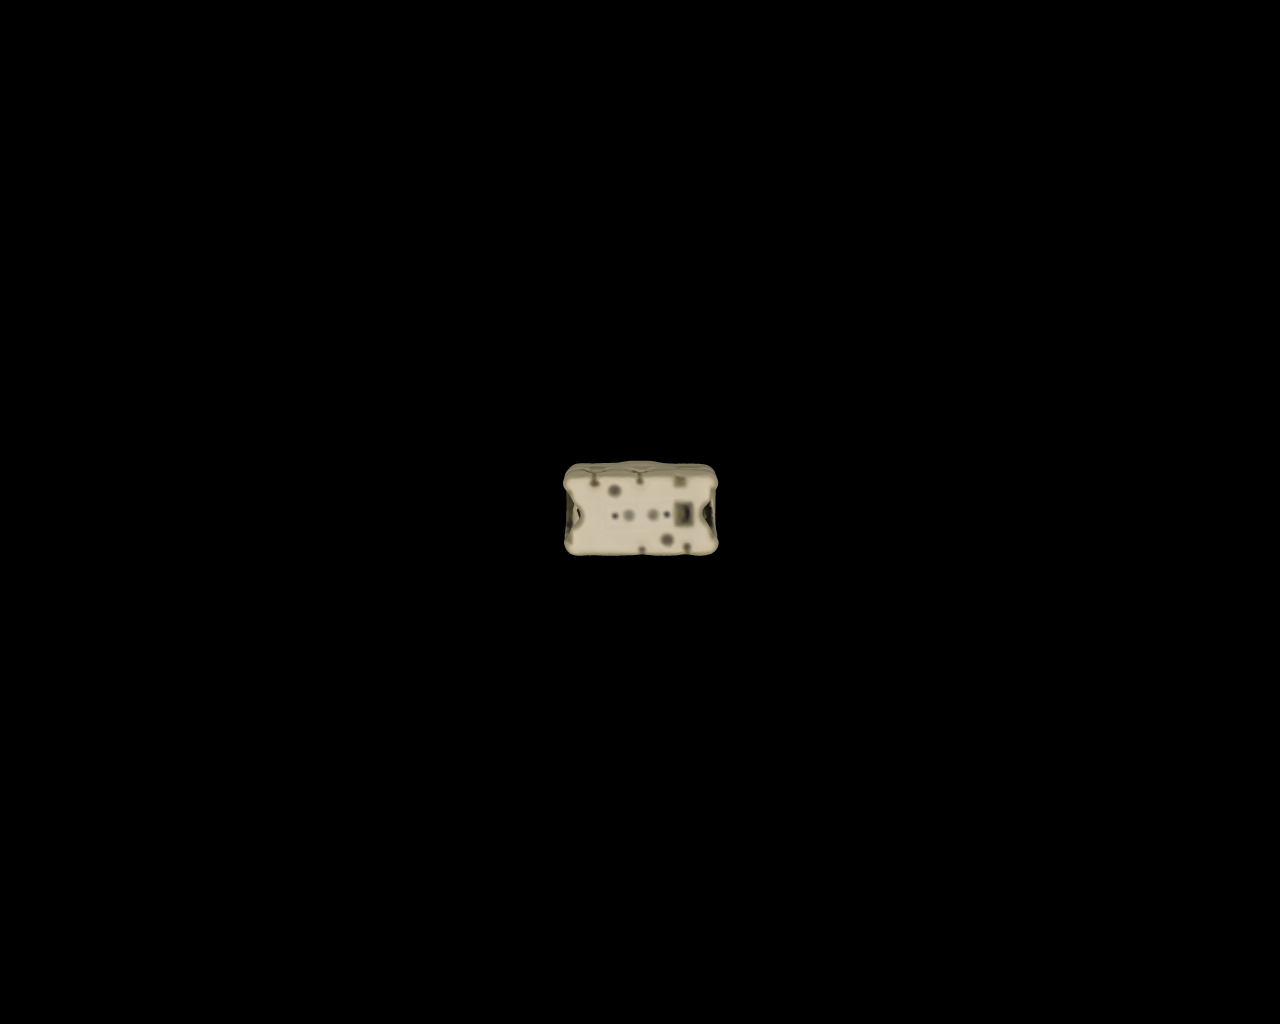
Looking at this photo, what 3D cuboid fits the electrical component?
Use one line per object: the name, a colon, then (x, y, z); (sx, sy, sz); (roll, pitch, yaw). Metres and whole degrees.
electrical component: (0.001, -0.003, 0.650); (0.089, 0.050, 0.056); (0, 9, 0)
